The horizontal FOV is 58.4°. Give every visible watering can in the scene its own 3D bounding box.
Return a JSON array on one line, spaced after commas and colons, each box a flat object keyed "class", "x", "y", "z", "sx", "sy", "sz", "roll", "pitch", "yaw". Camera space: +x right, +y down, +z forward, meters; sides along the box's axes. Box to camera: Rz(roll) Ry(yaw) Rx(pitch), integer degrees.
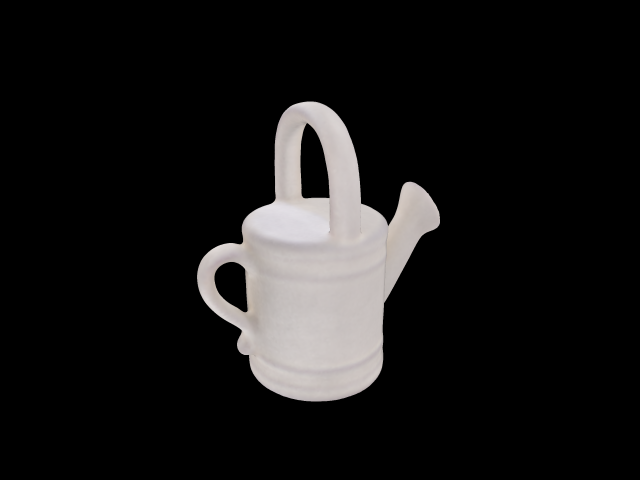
[{"class": "watering can", "x": 0.003, "y": 0.001, "z": 0.402, "sx": 0.100, "sy": 0.194, "sz": 0.173, "roll": 18, "pitch": 29, "yaw": 38}]
